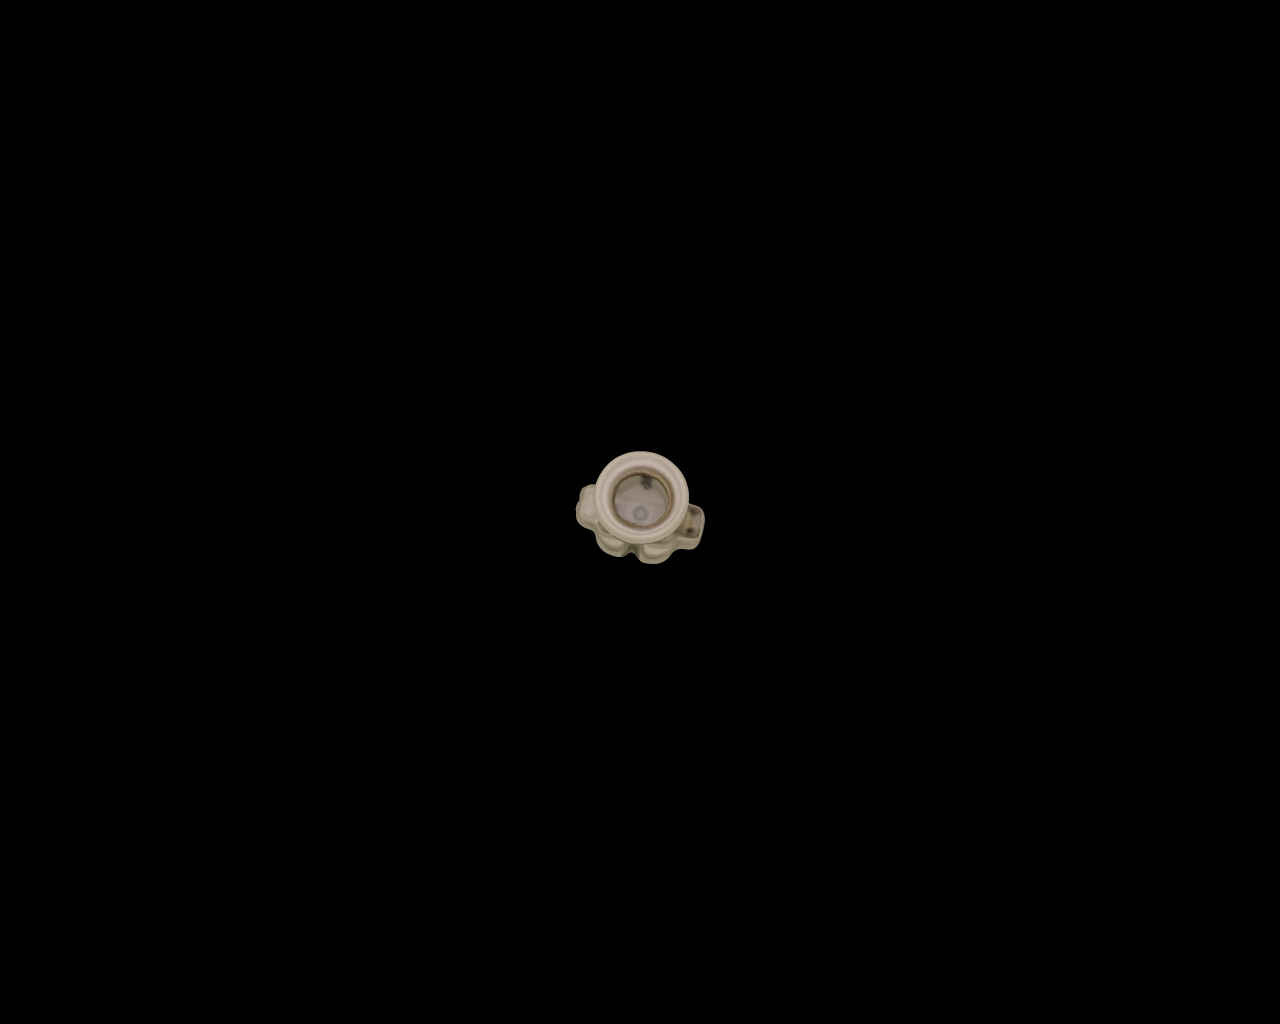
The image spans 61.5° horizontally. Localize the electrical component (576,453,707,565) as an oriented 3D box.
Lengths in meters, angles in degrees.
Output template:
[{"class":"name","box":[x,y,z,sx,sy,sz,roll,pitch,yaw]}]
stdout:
[{"class":"electrical component","box":[0.001,-0.003,0.650,0.078,0.058,0.057,13,-15,4]}]
